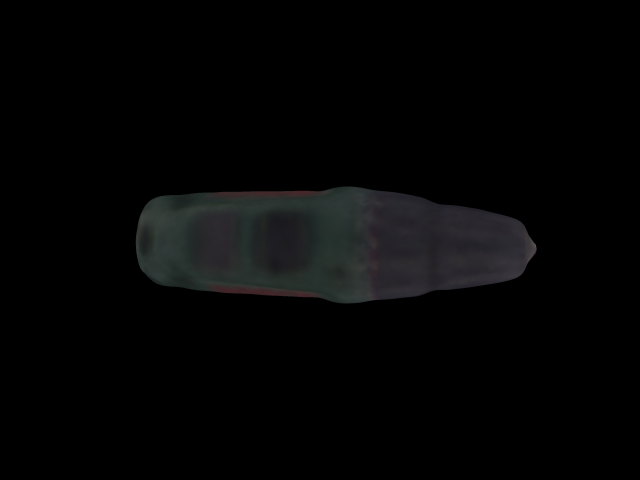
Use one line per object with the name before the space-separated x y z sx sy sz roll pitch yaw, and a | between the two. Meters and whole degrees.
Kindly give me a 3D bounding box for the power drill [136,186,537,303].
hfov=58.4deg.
power drill | 0.004 0.001 0.400 0.229 0.208 0.076 0 90 0
